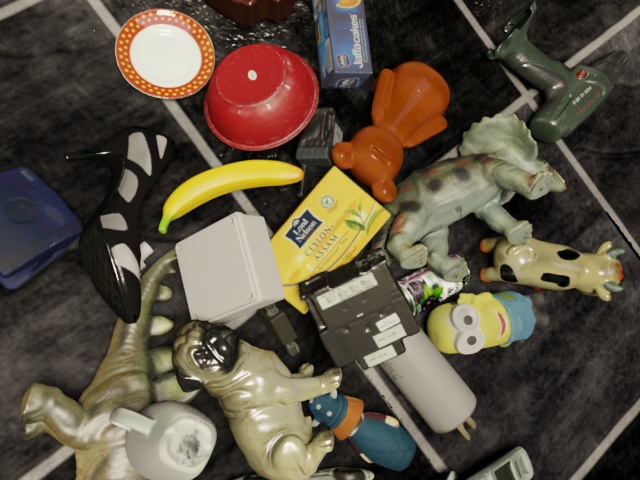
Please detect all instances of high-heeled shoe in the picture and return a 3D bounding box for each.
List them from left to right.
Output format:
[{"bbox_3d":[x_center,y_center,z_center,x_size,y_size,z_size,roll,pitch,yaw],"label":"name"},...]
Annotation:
[{"bbox_3d":[-0.213,-0.027,0.649,0.145,0.086,0.248,-11,74,-41],"label":"high-heeled shoe"}]

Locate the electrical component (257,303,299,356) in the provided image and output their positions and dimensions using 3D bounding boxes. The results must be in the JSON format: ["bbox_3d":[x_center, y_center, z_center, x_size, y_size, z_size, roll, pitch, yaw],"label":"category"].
[{"bbox_3d":[-0.058,0.105,0.691,0.021,0.063,0.094,-33,112,-17],"label":"electrical component"}]

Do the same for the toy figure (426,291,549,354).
[{"bbox_3d":[0.238,0.118,0.766,0.180,0.089,0.082,-9,64,-26],"label":"toy figure"}]

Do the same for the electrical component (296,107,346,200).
[{"bbox_3d":[0.000,-0.113,0.735,0.048,0.074,0.119,1,74,19],"label":"electrical component"}]

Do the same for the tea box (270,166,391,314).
[{"bbox_3d":[-0.001,-0.002,0.694,0.098,0.068,0.169,39,96,-6],"label":"tea box"}]

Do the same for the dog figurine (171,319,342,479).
[{"bbox_3d":[-0.090,0.191,0.608,0.190,0.121,0.172,19,63,-24],"label":"dog figurine"}]

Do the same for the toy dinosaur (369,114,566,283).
[{"bbox_3d":[0.172,-0.051,0.753,0.405,0.192,0.131,-23,129,-5],"label":"toy dinosaur"}]

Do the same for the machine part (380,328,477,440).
[{"bbox_3d":[0.130,0.172,0.726,0.079,0.079,0.243,-40,94,-18],"label":"machine part"}]

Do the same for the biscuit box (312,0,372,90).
[{"bbox_3d":[0.029,-0.325,0.792,0.063,0.059,0.202,-4,82,-18],"label":"biscuit box"}]

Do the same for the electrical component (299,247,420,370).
[{"bbox_3d":[0.051,0.090,0.648,0.115,0.058,0.134,-23,109,8],"label":"electrical component"}]

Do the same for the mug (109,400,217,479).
[{"bbox_3d":[-0.153,0.193,0.536,0.109,0.107,0.081,38,58,-14],"label":"mug"}]

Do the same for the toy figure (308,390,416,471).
[{"bbox_3d":[0.051,0.244,0.703,0.154,0.058,0.064,34,67,-3],"label":"toy figure"}]

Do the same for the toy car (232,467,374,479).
[{"bbox_3d":[-0.021,0.327,0.669,0.202,0.056,0.073,3,73,-16],"label":"toy car"}]

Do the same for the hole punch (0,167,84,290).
[{"bbox_3d":[-0.351,-0.018,0.620,0.142,0.092,0.116,45,68,-1],"label":"hole punch"}]

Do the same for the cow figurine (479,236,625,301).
[{"bbox_3d":[0.348,0.038,0.785,0.195,0.127,0.085,12,80,-11],"label":"cow figurine"}]

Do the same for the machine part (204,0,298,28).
[{"bbox_3d":[-0.095,-0.392,0.756,0.179,0.056,0.179,1,79,-4],"label":"machine part"}]

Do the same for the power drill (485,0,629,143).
[{"bbox_3d":[0.386,-0.287,0.884,0.207,0.086,0.232,42,75,-13],"label":"power drill"}]

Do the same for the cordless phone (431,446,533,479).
[{"bbox_3d":[0.222,0.370,0.718,0.184,0.089,0.146,-19,86,-22],"label":"cordless phone"}]

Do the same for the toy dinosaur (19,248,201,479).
[{"bbox_3d":[-0.230,0.215,0.609,0.198,0.105,0.471,10,74,-22],"label":"toy dinosaur"}]

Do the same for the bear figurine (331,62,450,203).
[{"bbox_3d":[0.097,-0.148,0.755,0.120,0.132,0.196,34,82,-7],"label":"bear figurine"}]
